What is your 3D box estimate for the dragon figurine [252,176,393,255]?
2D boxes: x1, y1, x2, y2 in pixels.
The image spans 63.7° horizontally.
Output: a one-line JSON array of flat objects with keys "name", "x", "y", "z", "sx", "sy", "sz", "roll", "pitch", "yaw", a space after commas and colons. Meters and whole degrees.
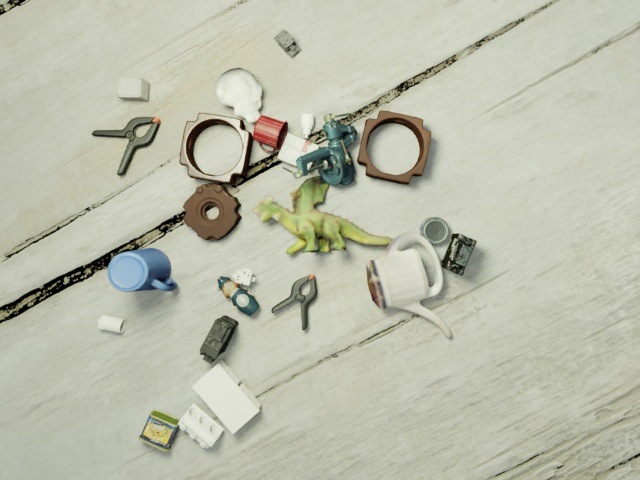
[{"name": "dragon figurine", "x": 0.005, "y": -0.078, "z": 1.552, "sx": 0.411, "sy": 0.121, "sz": 0.245, "roll": -6, "pitch": 81, "yaw": -7}]

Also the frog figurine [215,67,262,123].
[{"name": "frog figurine", "x": -0.240, "y": -0.430, "z": 1.552, "sx": 0.138, "sy": 0.121, "sz": 0.161, "roll": -14, "pitch": 78, "yaw": -17}]

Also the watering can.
[{"name": "watering can", "x": 0.263, "y": 0.152, "z": 1.534, "sx": 0.224, "sy": 0.104, "sz": 0.346, "roll": -15, "pitch": 97, "yaw": 2}]
